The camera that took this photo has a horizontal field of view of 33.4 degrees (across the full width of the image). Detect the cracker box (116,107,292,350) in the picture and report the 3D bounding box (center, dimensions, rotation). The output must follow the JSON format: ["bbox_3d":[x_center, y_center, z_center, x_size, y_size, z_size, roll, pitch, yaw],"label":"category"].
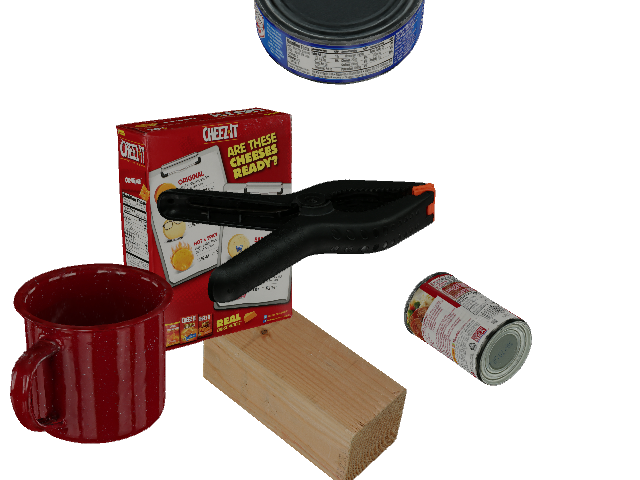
[{"bbox_3d":[-0.110,-0.014,1.046,0.163,0.214,0.072,-12,19,-36],"label":"cracker box"}]

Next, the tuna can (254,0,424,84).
[{"bbox_3d":[0.009,-0.119,0.528,0.086,0.086,0.034,0,-31,1],"label":"tuna can"}]

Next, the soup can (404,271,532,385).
[{"bbox_3d":[0.135,0.080,0.980,0.068,0.068,0.102,0,23,-39],"label":"soup can"}]

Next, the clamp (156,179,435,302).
[{"bbox_3d":[-0.015,-0.017,0.803,0.209,0.036,0.165,-13,29,-24],"label":"clamp"}]

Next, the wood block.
[{"bbox_3d":[-0.020,0.151,1.131,0.206,0.090,0.090,34,49,27],"label":"wood block"}]

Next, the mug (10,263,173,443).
[{"bbox_3d":[-0.140,0.073,0.637,0.093,0.081,0.117,11,24,22],"label":"mug"}]
